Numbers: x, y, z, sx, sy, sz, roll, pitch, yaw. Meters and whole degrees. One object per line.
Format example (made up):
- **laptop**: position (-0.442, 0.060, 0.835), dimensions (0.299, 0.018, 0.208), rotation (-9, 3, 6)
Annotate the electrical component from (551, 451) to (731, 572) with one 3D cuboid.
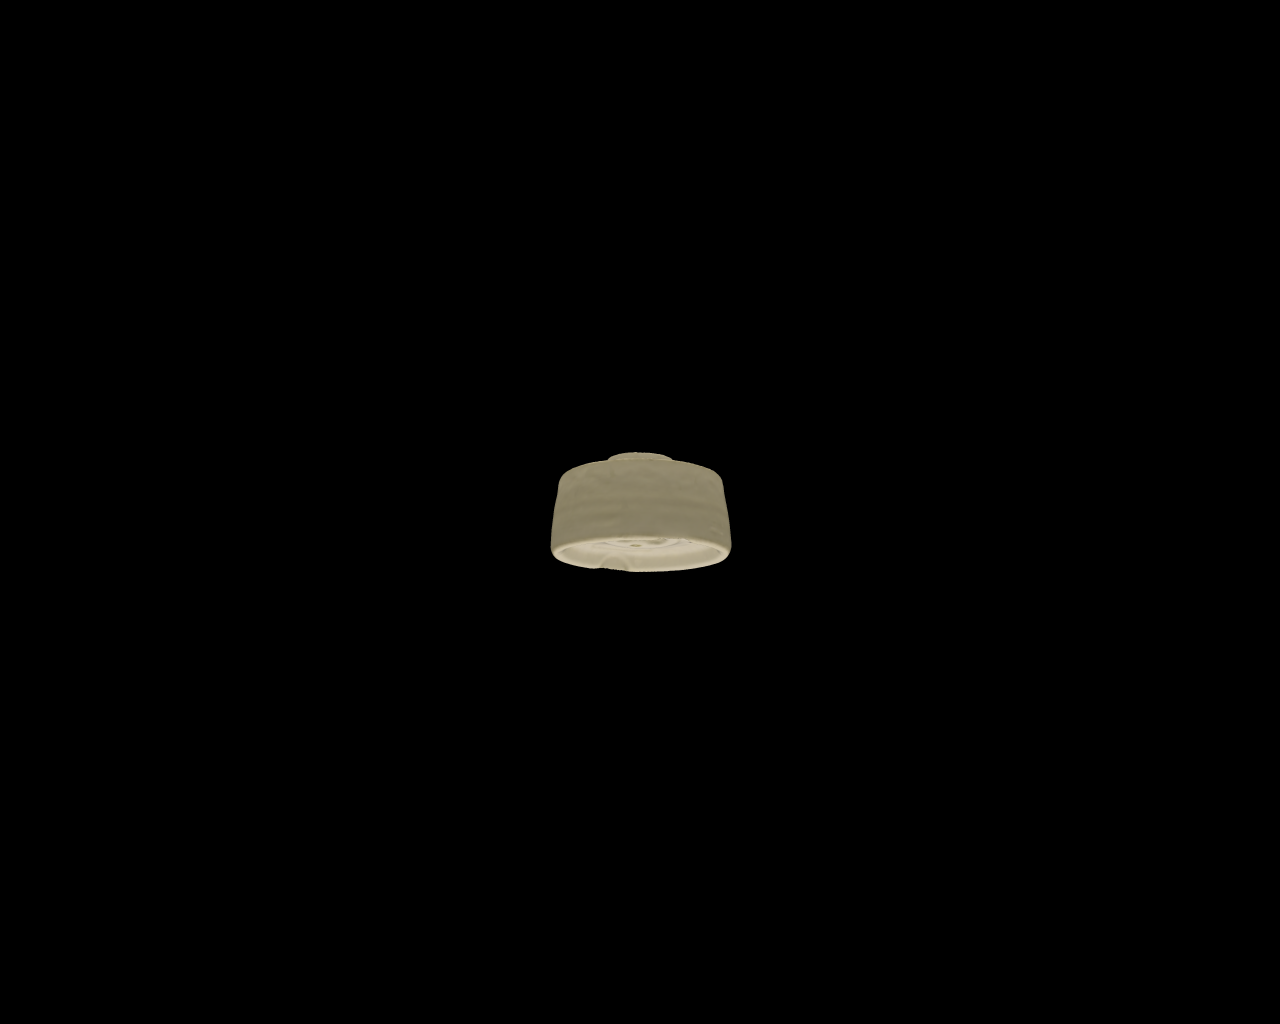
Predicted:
- **electrical component**: position (0.001, -0.003, 0.650), dimensions (0.108, 0.060, 0.108), rotation (0, -13, 0)
